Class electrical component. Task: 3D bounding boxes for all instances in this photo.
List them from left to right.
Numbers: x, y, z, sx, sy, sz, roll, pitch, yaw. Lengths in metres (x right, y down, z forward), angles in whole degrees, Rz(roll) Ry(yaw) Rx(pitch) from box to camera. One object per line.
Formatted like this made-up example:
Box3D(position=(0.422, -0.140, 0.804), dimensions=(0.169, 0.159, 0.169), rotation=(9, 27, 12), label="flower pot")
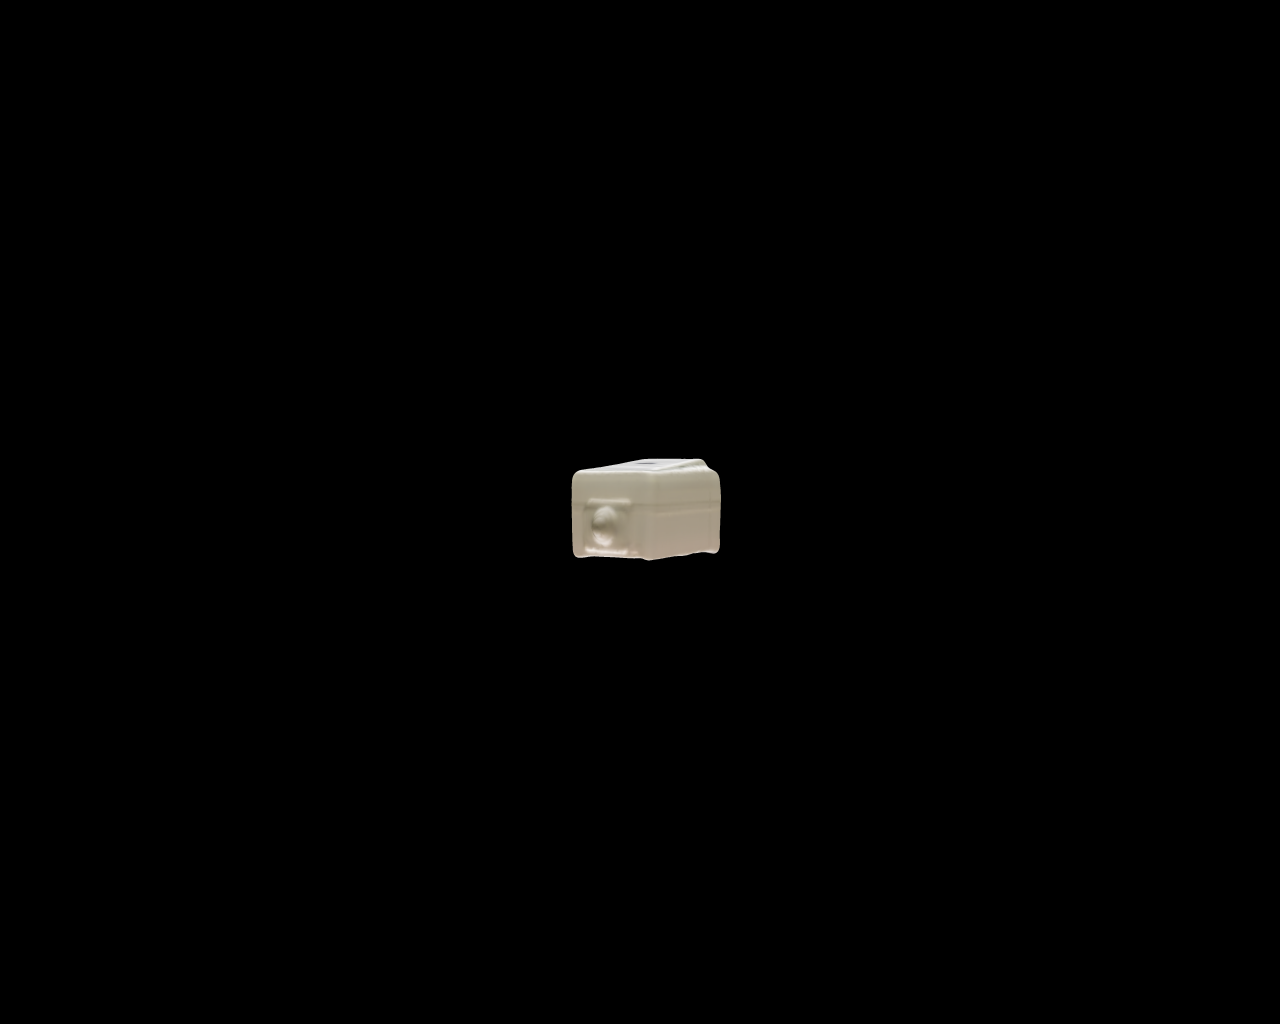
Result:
Box3D(position=(0.001, -0.003, 0.650), dimensions=(0.062, 0.061, 0.096), rotation=(2, 3, 36), label="electrical component")
